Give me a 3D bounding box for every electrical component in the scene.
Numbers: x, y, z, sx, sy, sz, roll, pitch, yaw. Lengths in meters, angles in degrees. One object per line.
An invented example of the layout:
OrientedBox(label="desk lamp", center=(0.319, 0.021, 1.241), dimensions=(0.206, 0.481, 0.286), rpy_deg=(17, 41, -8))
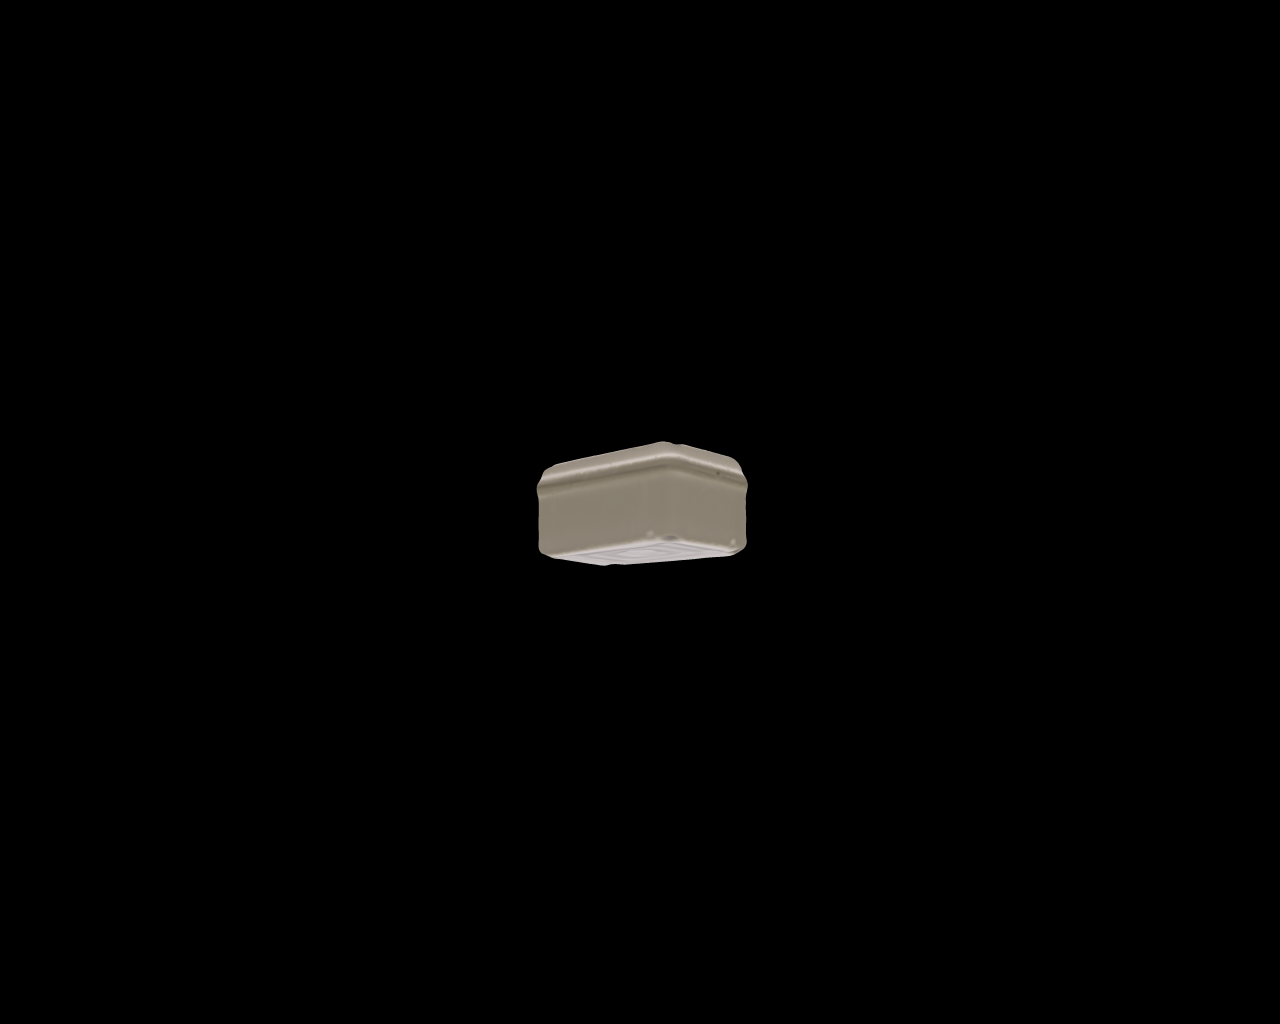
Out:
OrientedBox(label="electrical component", center=(0.001, -0.003, 0.650), dimensions=(0.113, 0.057, 0.078), rpy_deg=(-8, -13, 39))
